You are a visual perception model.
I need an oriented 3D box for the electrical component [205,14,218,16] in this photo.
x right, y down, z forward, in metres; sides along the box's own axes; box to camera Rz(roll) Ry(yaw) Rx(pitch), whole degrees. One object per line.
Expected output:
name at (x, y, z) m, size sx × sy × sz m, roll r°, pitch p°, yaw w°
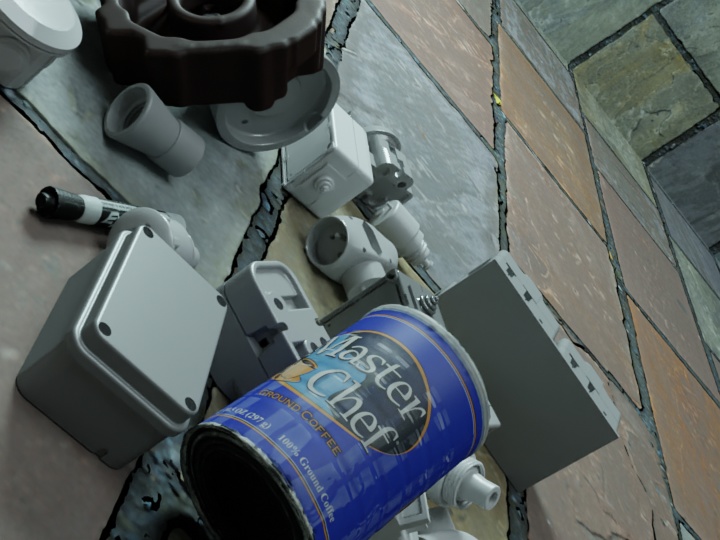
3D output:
electrical component at (-0.141, -0.271, 0.984) m, size 0.066 × 0.047 × 0.076 m, roll 43°, pitch 25°, yaw -28°

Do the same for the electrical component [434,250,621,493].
electrical component at (0.137, 0.088, 0.964) m, size 0.186 × 0.105 × 0.060 m, roll 55°, pitch 22°, yaw 0°

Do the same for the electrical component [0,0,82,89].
electrical component at (-0.217, -0.157, 0.666) m, size 0.080 × 0.051 × 0.080 m, roll 44°, pitch 25°, yaw -26°

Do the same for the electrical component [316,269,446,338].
electrical component at (0.025, 0.049, 0.806) m, size 0.061 × 0.096 × 0.061 m, roll 32°, pitch 31°, yaw -44°

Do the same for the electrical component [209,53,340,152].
electrical component at (-0.077, -0.156, 0.880) m, size 0.108 × 0.108 × 0.060 m, roll 22°, pitch 33°, yaw -53°

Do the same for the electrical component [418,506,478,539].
electrical component at (0.049, 0.187, 0.729) m, size 0.077 × 0.044 × 0.079 m, roll 23°, pitch 38°, yaw -53°

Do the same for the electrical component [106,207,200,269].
electrical component at (-0.122, -0.011, 0.664) m, size 0.048 × 0.048 × 0.062 m, roll 62°, pitch 17°, yaw 17°

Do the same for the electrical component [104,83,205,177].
electrical component at (-0.140, -0.094, 0.749) m, size 0.065 × 0.044 × 0.044 m, roll 39°, pitch 27°, yaw -45°

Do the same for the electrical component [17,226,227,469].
electrical component at (-0.122, 0.038, 0.577) m, size 0.078 × 0.057 × 0.113 m, roll 46°, pitch 24°, yaw -22°

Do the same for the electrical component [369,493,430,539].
electrical component at (0.002, 0.127, 0.691) m, size 0.121 × 0.079 × 0.063 m, roll -98°, pitch 168°, yaw -48°

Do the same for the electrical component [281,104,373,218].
electrical component at (-0.027, -0.092, 0.942) m, size 0.061 × 0.062 × 0.096 m, roll 40°, pitch 27°, yaw -33°

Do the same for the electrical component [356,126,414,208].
electrical component at (0.016, -0.103, 1.051) m, size 0.078 × 0.058 × 0.057 m, roll 32°, pitch 35°, yaw -43°

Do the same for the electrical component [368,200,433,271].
electrical component at (0.041, -0.031, 1.022) m, size 0.078 × 0.040 × 0.040 m, roll 47°, pitch 24°, yaw -19°

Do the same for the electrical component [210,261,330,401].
electrical component at (-0.059, 0.049, 0.685) m, size 0.095 × 0.059 × 0.054 m, roll 60°, pitch 23°, yaw 13°

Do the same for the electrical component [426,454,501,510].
electrical component at (0.065, 0.140, 0.723) m, size 0.062 × 0.043 × 0.043 m, roll 23°, pitch 1°, yaw 37°

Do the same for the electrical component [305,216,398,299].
electrical component at (0.000, 0.000, 0.894) m, size 0.077 × 0.043 × 0.079 m, roll 22°, pitch 40°, yaw -54°

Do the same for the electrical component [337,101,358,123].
electrical component at (-0.036, -0.144, 1.022) m, size 0.055 × 0.048 × 0.066 m, roll 42°, pitch 25°, yaw -13°

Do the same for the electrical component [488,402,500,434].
electrical component at (0.063, 0.105, 0.869) m, size 0.083 × 0.047 × 0.075 m, roll 11°, pitch 48°, yaw -59°
